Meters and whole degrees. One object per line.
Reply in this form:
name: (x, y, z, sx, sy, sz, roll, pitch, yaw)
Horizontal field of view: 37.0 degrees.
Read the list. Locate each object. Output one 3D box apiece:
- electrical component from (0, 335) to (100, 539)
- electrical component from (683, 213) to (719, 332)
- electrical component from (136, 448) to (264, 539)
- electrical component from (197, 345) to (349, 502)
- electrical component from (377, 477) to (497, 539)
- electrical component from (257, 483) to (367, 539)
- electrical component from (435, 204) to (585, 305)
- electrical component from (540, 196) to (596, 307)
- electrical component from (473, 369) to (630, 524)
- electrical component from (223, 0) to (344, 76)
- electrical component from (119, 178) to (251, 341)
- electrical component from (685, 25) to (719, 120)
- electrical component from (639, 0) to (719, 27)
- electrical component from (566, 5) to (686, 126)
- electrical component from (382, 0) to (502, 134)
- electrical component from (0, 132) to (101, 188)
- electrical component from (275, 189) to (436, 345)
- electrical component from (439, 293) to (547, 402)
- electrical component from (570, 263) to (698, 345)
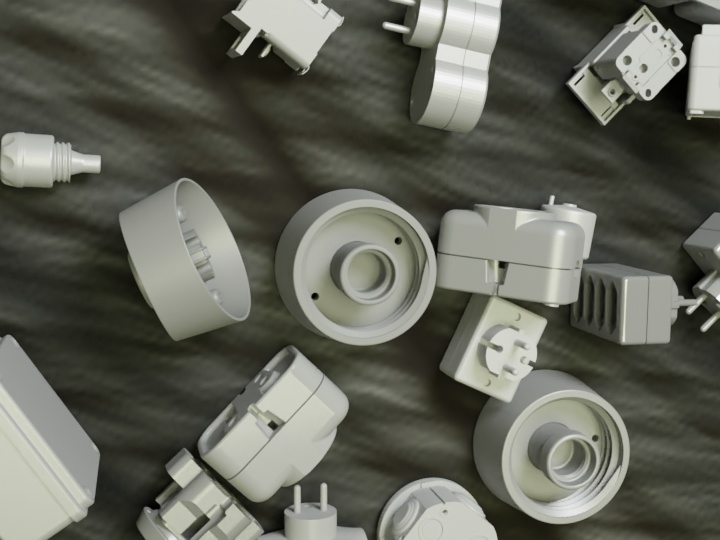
electrical component: (-0.216, 0.105, 0.668, 0.056, 0.109, 0.108, -34, 103, -5)
electrical component: (0.276, 0.013, 0.806, 0.076, 0.047, 0.083, -44, 104, -5)
electrical component: (-0.113, 0.169, 0.727, 0.057, 0.058, 0.078, -44, 104, -8)
electrical component: (-0.056, 0.107, 0.734, 0.059, 0.054, 0.095, 44, 85, -14)
electrical component: (0.056, 0.194, 0.773, 0.080, 0.051, 0.080, -2, 97, -13)
electrical component: (-0.035, 0.188, 0.754, 0.077, 0.044, 0.079, -1, 97, -13)
electrical component: (0.103, -0.013, 0.740, 0.095, 0.054, 0.059, 8, 96, 24)
electrical component: (0.145, -0.013, 0.775, 0.040, 0.040, 0.078, 9, 95, -14)
electrical component: (0.143, 0.131, 0.781, 0.108, 0.060, 0.108, -2, 97, -13)
electrical component: (-0.050, -0.166, 0.710, 0.064, 0.042, 0.081, 37, 88, -16)
electrical component: (-0.111, -0.006, 0.688, 0.064, 0.099, 0.099, -23, 101, -4)
electrical component: (0.266, -0.138, 0.766, 0.062, 0.096, 0.061, 4, 96, 15)
electrical component: (0.245, -0.235, 0.763, 0.186, 0.060, 0.105, 17, 92, -15)
electrical component: (0.192, -0.145, 0.759, 0.081, 0.064, 0.042, -46, 105, -5)
electrical component: (0.052, -0.167, 0.729, 0.074, 0.052, 0.138, 10, 94, -14)
electrical component: (-0.198, -0.069, 0.690, 0.061, 0.035, 0.035, 2, 96, -16)
electrical component: (0.000, 0.000, 0.732, 0.108, 0.060, 0.108, -2, 97, -13)
electrical component: (0.099, 0.056, 0.754, 0.047, 0.077, 0.065, 25, 90, -15)
electrical component: (0.203, 0.023, 0.771, 0.076, 0.083, 0.047, -1, 97, -13)
